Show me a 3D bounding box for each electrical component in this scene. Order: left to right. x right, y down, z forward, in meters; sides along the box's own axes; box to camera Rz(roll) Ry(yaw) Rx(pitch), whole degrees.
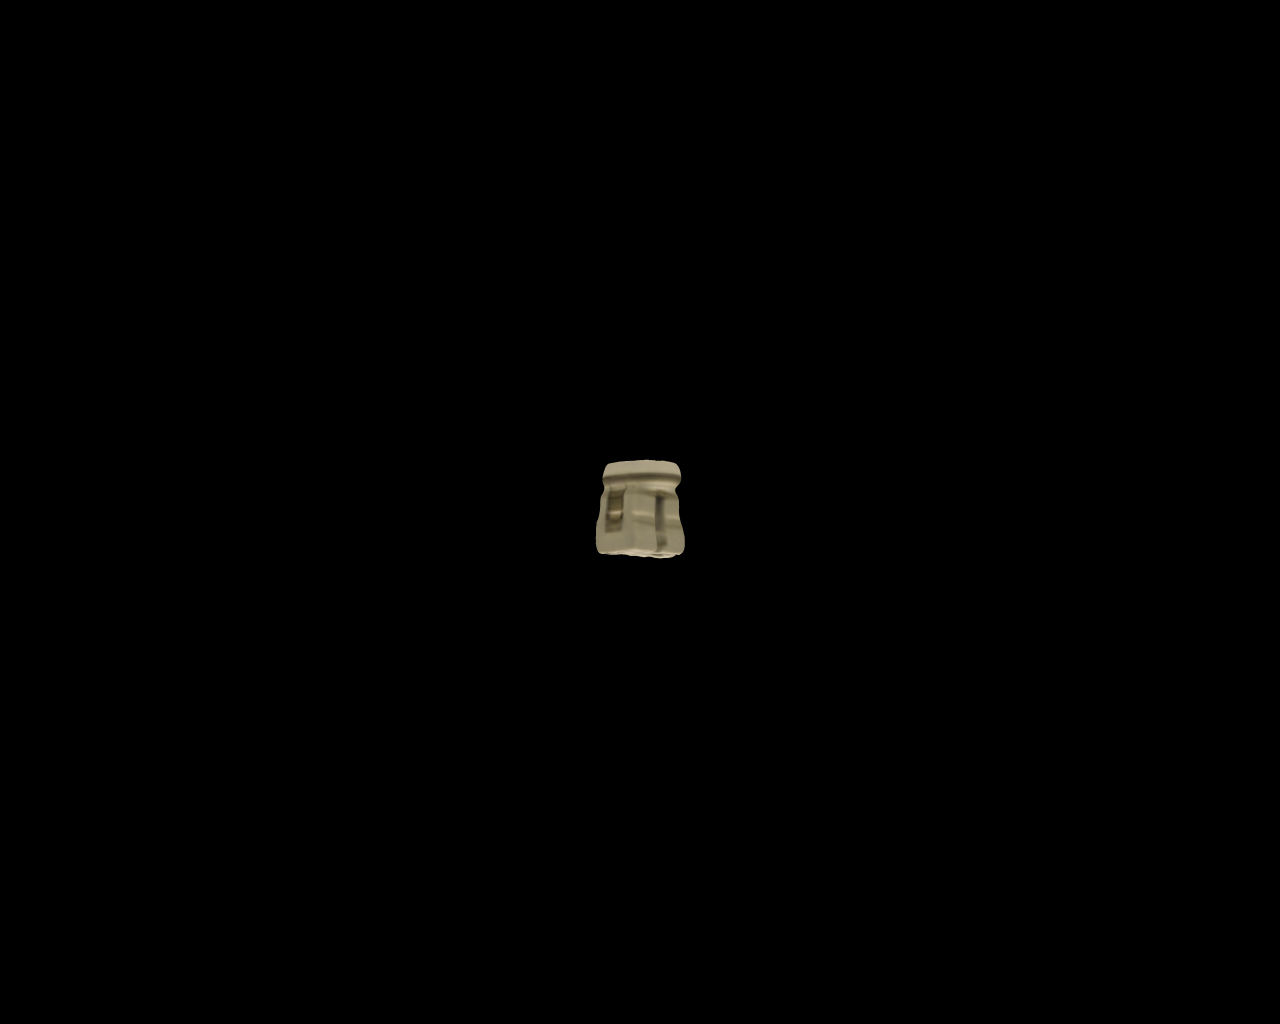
[{"bbox_3d":[0.001,-0.003,0.650,0.048,0.055,0.066,-6,-9,43],"label":"electrical component"}]
